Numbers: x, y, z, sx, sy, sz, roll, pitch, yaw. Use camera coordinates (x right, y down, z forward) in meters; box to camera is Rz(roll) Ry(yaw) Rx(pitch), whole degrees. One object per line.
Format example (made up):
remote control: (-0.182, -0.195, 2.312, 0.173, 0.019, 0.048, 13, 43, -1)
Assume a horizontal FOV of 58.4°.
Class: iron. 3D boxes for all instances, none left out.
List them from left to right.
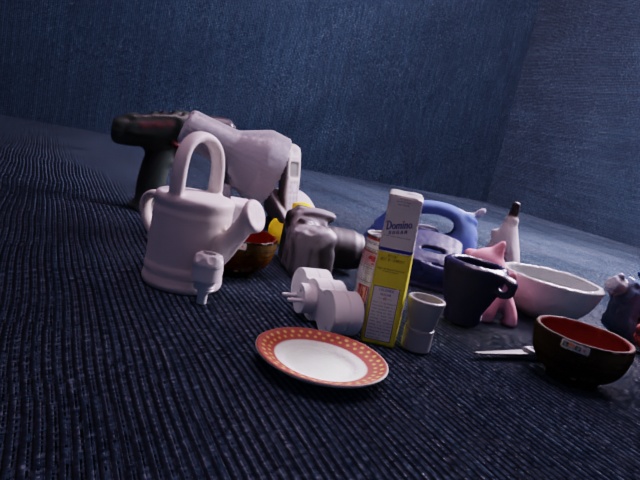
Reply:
iron: (0.213, -0.022, 1.192, 0.258, 0.141, 0.119, 14, 11, 7)

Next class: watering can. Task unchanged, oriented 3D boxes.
watering can: (-0.150, -0.036, 0.714, 0.173, 0.194, 0.101, 13, 11, 2)

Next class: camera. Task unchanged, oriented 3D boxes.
camera: (0.009, 0.003, 0.939, 0.137, 0.101, 0.143, 10, 11, -14)

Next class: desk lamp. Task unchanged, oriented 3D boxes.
desk lamp: (-0.163, -0.093, 0.937, 0.204, 0.213, 0.117, 9, 11, -19)

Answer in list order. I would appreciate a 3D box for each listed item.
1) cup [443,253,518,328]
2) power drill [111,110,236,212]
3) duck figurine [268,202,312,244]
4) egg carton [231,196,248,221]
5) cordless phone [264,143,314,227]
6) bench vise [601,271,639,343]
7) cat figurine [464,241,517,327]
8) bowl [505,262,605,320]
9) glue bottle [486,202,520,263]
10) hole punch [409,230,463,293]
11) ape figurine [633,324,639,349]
cup: (0.220, 0.079, 0.805, 0.092, 0.095, 0.117, 4, 14, -37)
power drill: (-0.294, -0.155, 1.123, 0.230, 0.208, 0.075, 8, 11, -19)
duck figurine: (-0.044, -0.031, 1.098, 0.104, 0.086, 0.077, 12, 11, 0)
egg carton: (-0.183, -0.045, 1.053, 0.150, 0.069, 0.107, 10, 11, -14)
cordless phone: (-0.049, -0.111, 1.238, 0.094, 0.185, 0.148, 17, 12, 24)
bench vise: (0.572, 0.065, 0.939, 0.208, 0.220, 0.121, 3, 14, -39)
cat figurine: (0.269, 0.060, 0.898, 0.067, 0.118, 0.127, 10, 11, -13)
bowl: (0.379, 0.094, 0.958, 0.167, 0.075, 0.167, 12, 11, -2)
glue bottle: (0.349, 0.011, 1.088, 0.077, 0.173, 0.037, 20, 13, 35)
hole punch: (0.198, 0.036, 1.012, 0.108, 0.091, 0.101, 14, 11, 7)
ape figurine: (0.520, 0.135, 0.863, 0.077, 0.092, 0.076, 15, 11, 13)
